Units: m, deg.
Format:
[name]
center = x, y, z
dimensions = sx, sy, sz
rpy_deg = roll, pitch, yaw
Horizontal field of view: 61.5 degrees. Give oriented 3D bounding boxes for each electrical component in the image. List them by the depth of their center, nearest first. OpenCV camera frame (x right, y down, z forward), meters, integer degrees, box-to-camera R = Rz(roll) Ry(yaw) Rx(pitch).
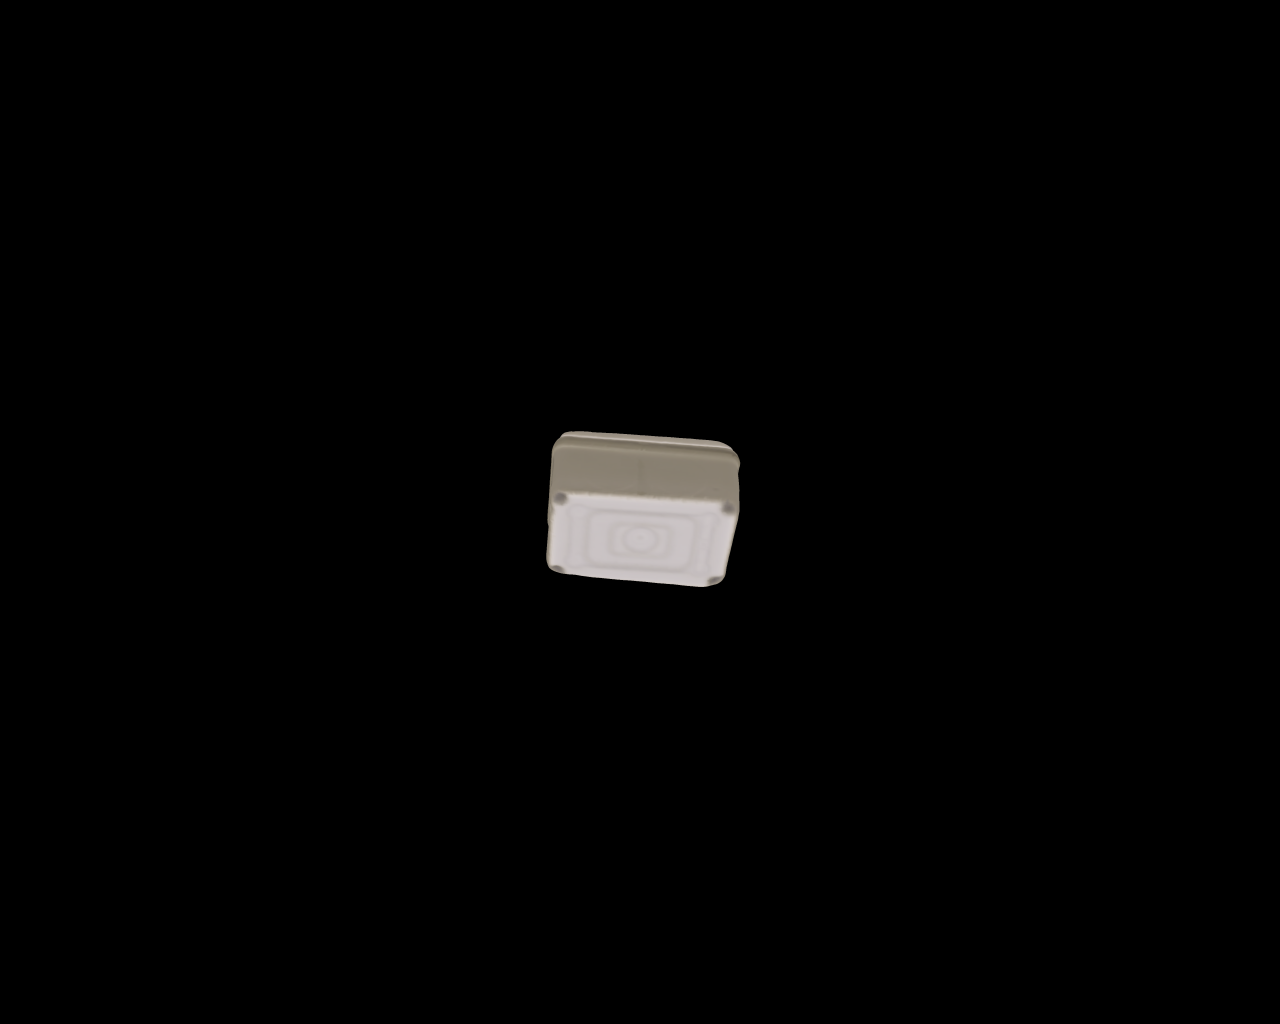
[electrical component]
center = 0.001, -0.003, 0.650
dimensions = 0.113, 0.078, 0.057
rpy_deg = 4, 44, -4
